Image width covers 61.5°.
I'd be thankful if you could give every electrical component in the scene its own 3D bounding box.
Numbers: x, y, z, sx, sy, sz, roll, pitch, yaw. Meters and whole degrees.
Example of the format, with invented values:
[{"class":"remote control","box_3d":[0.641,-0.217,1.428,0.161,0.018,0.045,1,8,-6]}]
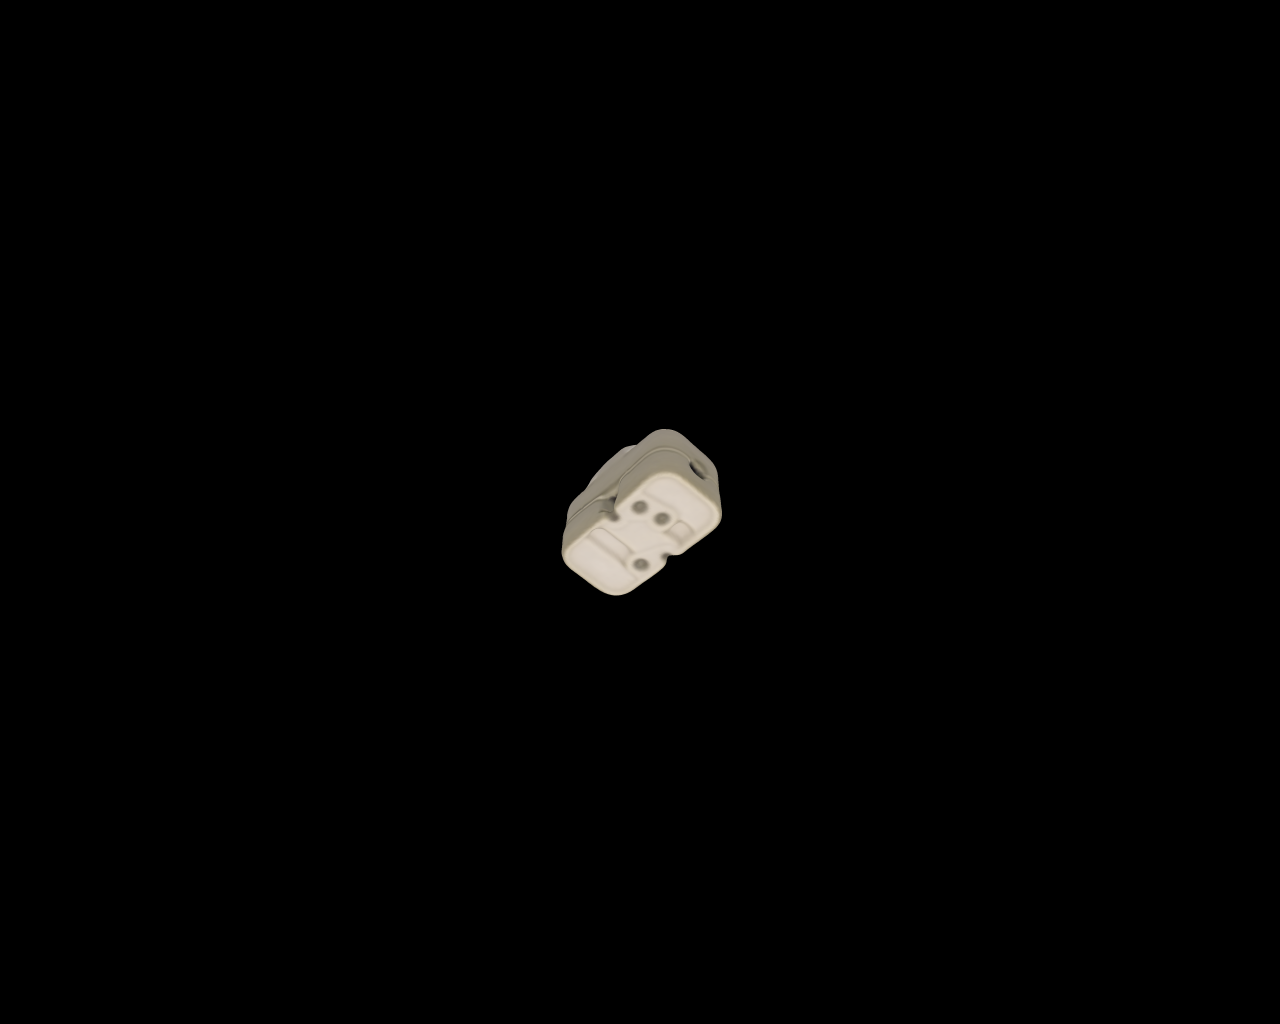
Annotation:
[{"class":"electrical component","box_3d":[0.001,-0.003,0.650,0.053,0.059,0.095,39,-62,-25]}]
